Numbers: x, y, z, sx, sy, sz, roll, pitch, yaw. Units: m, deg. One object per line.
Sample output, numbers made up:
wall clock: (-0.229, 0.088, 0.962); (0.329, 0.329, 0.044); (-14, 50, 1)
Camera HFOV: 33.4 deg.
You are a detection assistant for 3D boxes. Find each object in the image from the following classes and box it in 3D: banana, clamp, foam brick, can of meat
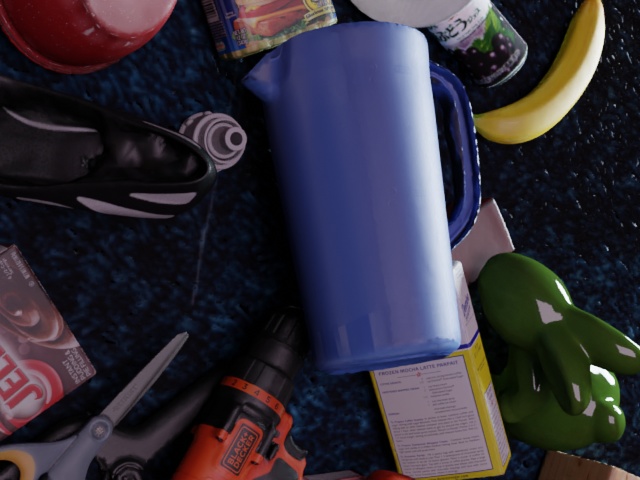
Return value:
banana: (0.207, -0.144, 0.967); (0.197, 0.037, 0.069); (-41, 111, -22)
clamp: (-0.139, 0.184, 0.780); (0.209, 0.036, 0.164); (-7, 88, -29)
foam brick: (0.116, 0.005, 0.912); (0.078, 0.053, 0.051); (-35, 107, -22)
can of meat: (-0.043, -0.191, 0.817); (0.102, 0.058, 0.084); (-24, 105, -26)

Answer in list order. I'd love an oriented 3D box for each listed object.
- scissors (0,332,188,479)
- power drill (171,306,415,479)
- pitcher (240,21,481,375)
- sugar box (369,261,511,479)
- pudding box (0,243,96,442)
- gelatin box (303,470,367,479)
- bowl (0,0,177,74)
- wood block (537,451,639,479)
scissors: (-0.174, 0.130, 0.739); (0.096, 0.016, 0.201); (34, 68, -21)
power drill: (-0.010, 0.168, 0.810); (0.187, 0.057, 0.184); (39, 68, -21)
pitcher: (0.042, -0.029, 0.792); (0.145, 0.149, 0.243); (23, 57, -71)
sugar box: (0.090, 0.110, 0.877); (0.048, 0.093, 0.176); (-33, 110, -66)
pudding box: (-0.222, 0.072, 0.733); (0.090, 0.039, 0.113); (-36, 108, -23)
gelatin box: (-0.004, 0.229, 0.863); (0.089, 0.030, 0.073); (0, 91, -29)
bowl: (-0.144, -0.187, 0.724); (0.161, 0.055, 0.162); (-26, 126, -43)
wood block: (0.230, 0.306, 0.961); (0.090, 0.090, 0.206); (26, 78, -27)
